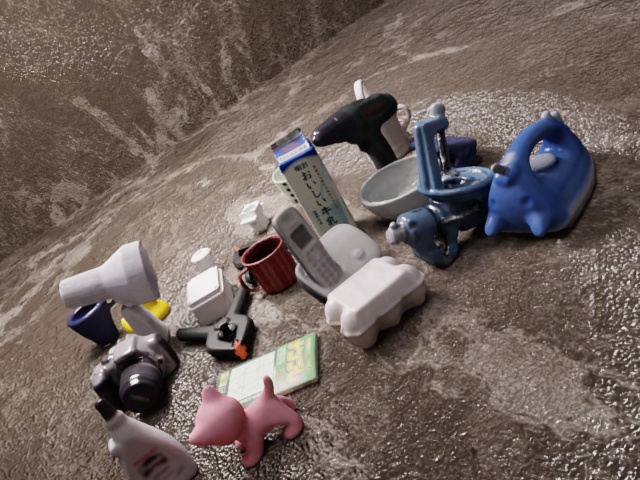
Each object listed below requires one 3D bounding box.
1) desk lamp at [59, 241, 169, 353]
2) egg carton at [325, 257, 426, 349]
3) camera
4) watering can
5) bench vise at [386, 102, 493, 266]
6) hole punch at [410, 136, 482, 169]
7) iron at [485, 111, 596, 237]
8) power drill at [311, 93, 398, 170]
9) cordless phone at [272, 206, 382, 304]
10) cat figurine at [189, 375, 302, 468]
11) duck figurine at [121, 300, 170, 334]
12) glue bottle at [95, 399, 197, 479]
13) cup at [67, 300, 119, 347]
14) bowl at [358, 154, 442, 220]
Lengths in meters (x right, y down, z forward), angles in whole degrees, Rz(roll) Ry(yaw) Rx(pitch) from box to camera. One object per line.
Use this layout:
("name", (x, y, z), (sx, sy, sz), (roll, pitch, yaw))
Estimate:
("desk lamp", (-0.382, 0.130, 1.113), (0.203, 0.214, 0.117), (-32, 25, -2))
("egg carton", (0.081, 0.088, 0.849), (0.150, 0.069, 0.107), (-38, 26, -15))
("camera", (-0.328, 0.237, 0.990), (0.143, 0.101, 0.136), (-32, 25, -2))
("watering can", (0.119, -0.274, 1.322), (0.173, 0.194, 0.100), (-29, 25, 4))
("bench vise", (0.183, -0.082, 0.871), (0.121, 0.220, 0.208), (2, 41, 49))
("hole punch", (0.246, -0.177, 1.126), (0.101, 0.091, 0.108), (-38, 26, -15))
("iron", (0.333, -0.117, 0.863), (0.118, 0.142, 0.259), (1, 40, 48))
("power drill", (0.098, -0.189, 1.173), (0.075, 0.209, 0.230), (1, 40, 48))
("cordless phone", (0.009, 0.003, 0.948), (0.093, 0.185, 0.148), (-1, 39, 47))
("cat figurine", (-0.103, 0.227, 0.742), (0.128, 0.118, 0.067), (-35, 26, -8))
("duck figurine", (-0.391, 0.147, 1.241), (0.104, 0.086, 0.077), (-35, 26, -8))
("glue bottle", (-0.237, 0.269, 0.748), (0.078, 0.173, 0.037), (-40, 27, -17))
("cup", (-0.484, 0.180, 1.273), (0.118, 0.095, 0.091), (-44, 28, -25))
("bowl", (0.161, -0.089, 1.078), (0.167, 0.075, 0.167), (-25, 26, 13))
